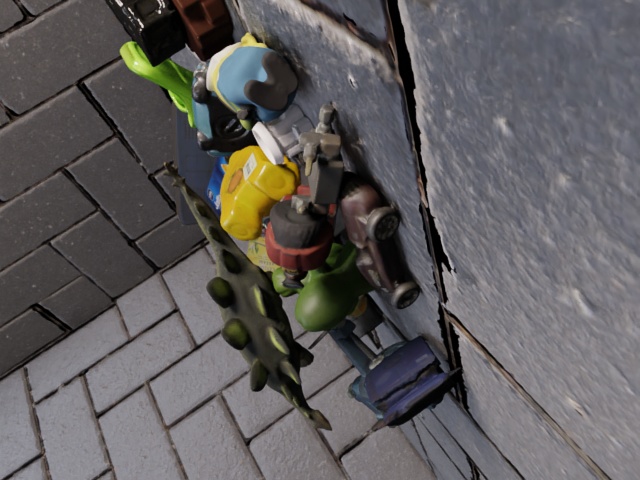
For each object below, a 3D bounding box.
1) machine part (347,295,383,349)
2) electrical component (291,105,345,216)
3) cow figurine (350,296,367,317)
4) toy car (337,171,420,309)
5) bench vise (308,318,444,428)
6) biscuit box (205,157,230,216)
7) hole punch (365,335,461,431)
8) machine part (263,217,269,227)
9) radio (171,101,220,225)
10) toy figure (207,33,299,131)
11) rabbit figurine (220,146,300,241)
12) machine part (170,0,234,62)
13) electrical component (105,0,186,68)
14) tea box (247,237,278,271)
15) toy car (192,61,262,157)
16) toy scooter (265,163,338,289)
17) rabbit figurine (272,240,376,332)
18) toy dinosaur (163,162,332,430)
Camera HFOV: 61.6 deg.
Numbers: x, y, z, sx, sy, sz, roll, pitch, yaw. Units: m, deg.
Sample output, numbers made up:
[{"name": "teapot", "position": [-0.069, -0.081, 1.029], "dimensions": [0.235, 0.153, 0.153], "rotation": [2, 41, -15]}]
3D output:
[{"name": "machine part", "position": [0.043, 0.109, 1.041], "dimensions": [0.243, 0.079, 0.079], "rotation": [56, 172, 7]}, {"name": "electrical component", "position": [-0.004, -0.071, 0.534], "dimensions": [0.102, 0.045, 0.078], "rotation": [103, 160, -53]}, {"name": "cow figurine", "position": [0.021, 0.057, 0.874], "dimensions": [0.167, 0.068, 0.098], "rotation": [31, 136, -12]}, {"name": "toy car", "position": [0.061, 0.008, 0.613], "dimensions": [0.089, 0.053, 0.201], "rotation": [45, 166, 39]}, {"name": "bench vise", "position": [0.089, 0.213, 0.915], "dimensions": [0.240, 0.129, 0.224], "rotation": [49, 157, -14]}, {"name": "biscuit box", "position": [-0.137, -0.122, 0.910], "dimensions": [0.063, 0.059, 0.202], "rotation": [54, 142, 16]}, {"name": "hole punch", "position": [0.121, 0.192, 0.747], "dimensions": [0.092, 0.142, 0.115], "rotation": [57, -175, 22]}, {"name": "machine part", "position": [-0.074, -0.082, 0.919], "dimensions": [0.139, 0.039, 0.084], "rotation": [-78, -25, -45]}, {"name": "radio", "position": [-0.209, -0.149, 1.020], "dimensions": [0.073, 0.131, 0.229], "rotation": [-138, 47, -65]}, {"name": "toy figure", "position": [-0.075, -0.170, 0.595], "dimensions": [0.180, 0.082, 0.089], "rotation": [39, 159, 58]}, {"name": "rabbit figurine", "position": [-0.055, -0.056, 0.779], "dimensions": [0.173, 0.121, 0.162], "rotation": [23, -164, -27]}, {"name": "machine part", "position": [-0.179, -0.319, 0.698], "dimensions": [0.179, 0.056, 0.179], "rotation": [53, 172, 11]}, {"name": "electrical component", "position": [-0.232, -0.296, 0.698], "dimensions": [0.115, 0.058, 0.134], "rotation": [56, 171, 1]}, {"name": "tea box", "position": [-0.068, 0.035, 1.099], "dimensions": [0.098, 0.068, 0.169], "rotation": [8, 180, 24]}, {"name": "toy car", "position": [-0.131, -0.198, 0.756], "dimensions": [0.161, 0.109, 0.103], "rotation": [85, 170, -56]}, {"name": "toy scooter", "position": [-0.020, -0.002, 0.644], "dimensions": [0.184, 0.075, 0.135], "rotation": [-73, -7, -57]}, {"name": "rabbit figurine", "position": [0.020, 0.072, 0.746], "dimensions": [0.121, 0.159, 0.170], "rotation": [55, -169, -11]}, {"name": "toy dinosaur", "position": [-0.103, 0.099, 0.805], "dimensions": [0.471, 0.105, 0.198], "rotation": [59, 177, -6]}]
